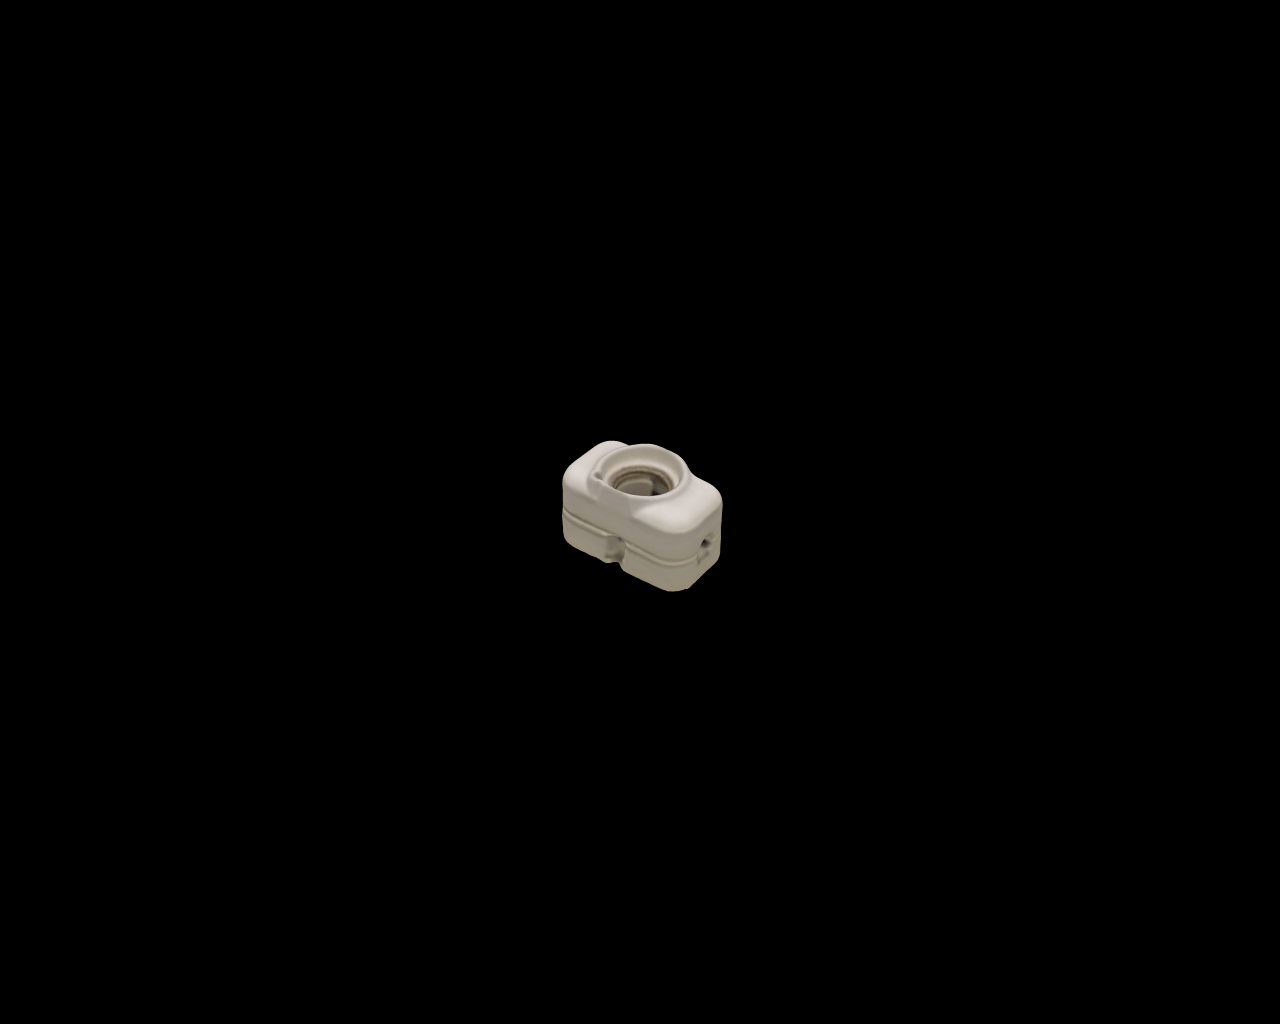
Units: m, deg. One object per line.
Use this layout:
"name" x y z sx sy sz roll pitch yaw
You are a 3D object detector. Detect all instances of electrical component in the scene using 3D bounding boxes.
"electrical component" 0.001 -0.003 0.650 0.095 0.059 0.054 26 46 28
